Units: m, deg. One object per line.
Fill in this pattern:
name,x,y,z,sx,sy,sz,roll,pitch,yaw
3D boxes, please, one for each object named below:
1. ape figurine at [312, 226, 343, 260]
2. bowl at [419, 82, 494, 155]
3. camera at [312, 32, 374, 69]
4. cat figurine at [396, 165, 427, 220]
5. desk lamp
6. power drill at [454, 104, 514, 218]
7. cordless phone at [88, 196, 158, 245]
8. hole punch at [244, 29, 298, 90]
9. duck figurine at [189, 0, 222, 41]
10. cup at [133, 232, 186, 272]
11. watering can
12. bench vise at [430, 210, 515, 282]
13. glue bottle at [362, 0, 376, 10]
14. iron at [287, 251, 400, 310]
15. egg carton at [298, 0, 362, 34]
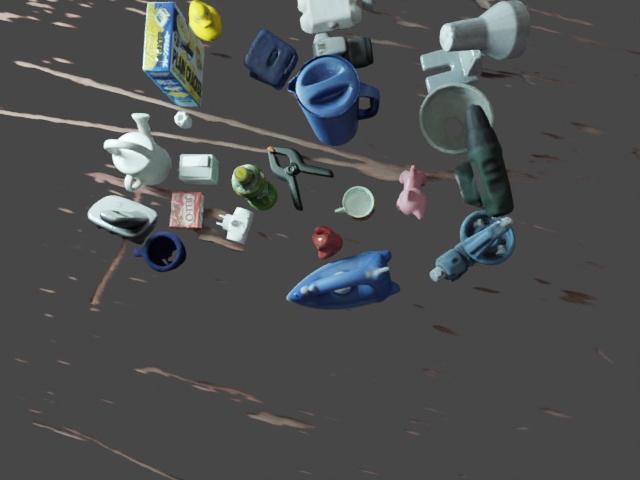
ape figurine,0.012,0.005,1.293,0.076,0.092,0.078,10,83,7
bowl,0.307,-0.267,1.309,0.167,0.075,0.167,-1,82,6
camera,0.057,-0.422,1.343,0.136,0.101,0.143,-9,81,5
cat figurine,0.206,-0.104,1.275,0.067,0.118,0.128,4,83,7
desk lamp,0.335,-0.422,1.257,0.203,0.213,0.118,-14,81,4
power drill,0.343,-0.152,1.221,0.075,0.208,0.229,-17,81,4
cordless phone,-0.469,-0.058,1.304,0.147,0.185,0.094,18,84,8
hole punch,-0.114,-0.431,1.366,0.101,0.091,0.109,27,86,9
duck figurine,-0.290,-0.551,1.404,0.077,0.086,0.104,-31,80,1
cup,-0.361,0.033,1.326,0.117,0.095,0.092,-4,82,6
watering can,-0.423,-0.203,1.315,0.101,0.194,0.173,-13,81,4
bench vise,0.332,0.022,1.193,0.121,0.220,0.207,35,87,10
glue bottle,0.114,-0.611,1.326,0.037,0.173,0.078,6,83,7
iron,0.041,0.096,1.252,0.258,0.141,0.118,-15,81,4
egg carton,0.024,-0.555,1.380,0.150,0.069,0.107,-10,81,5
